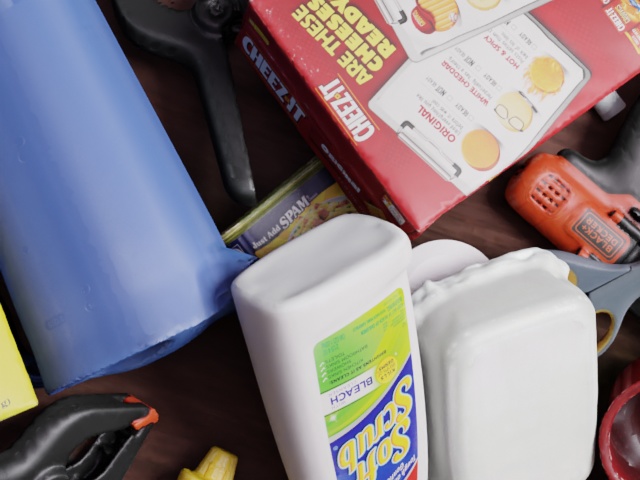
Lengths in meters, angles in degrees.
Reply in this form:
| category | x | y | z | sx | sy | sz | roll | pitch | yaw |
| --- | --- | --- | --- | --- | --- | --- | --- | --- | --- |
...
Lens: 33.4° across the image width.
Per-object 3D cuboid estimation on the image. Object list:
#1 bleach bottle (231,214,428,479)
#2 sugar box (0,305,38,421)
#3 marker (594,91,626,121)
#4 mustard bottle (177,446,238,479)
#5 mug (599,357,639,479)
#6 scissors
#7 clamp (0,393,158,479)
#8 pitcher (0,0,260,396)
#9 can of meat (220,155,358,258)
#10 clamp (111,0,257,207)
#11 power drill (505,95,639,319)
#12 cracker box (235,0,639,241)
| category | x | y | z | sx | sy | sz | roll | pitch | yaw |
| --- | --- | --- | --- | --- | --- | --- | --- | --- | --- |
| bleach bottle | 0.025 | 0.117 | 0.635 | 0.102 | 0.068 | 0.251 | -30 | 121 | -26 |
| sugar box | -0.231 | 0.027 | 0.587 | 0.093 | 0.048 | 0.176 | -21 | 87 | -29 |
| marker | 0.172 | -0.137 | 0.754 | 0.020 | 0.020 | 0.121 | -39 | 93 | -11 |
| mustard bottle | -0.099 | 0.218 | 0.654 | 0.096 | 0.058 | 0.191 | 25 | 82 | -3 |
| mug | 0.235 | 0.130 | 0.693 | 0.093 | 0.081 | 0.117 | -30 | 91 | 19 |
| scissors | 0.195 | 0.011 | 0.684 | 0.096 | 0.016 | 0.202 | 40 | 121 | -3 |
| clamp | -0.173 | 0.139 | 0.626 | 0.039 | 0.120 | 0.171 | 25 | 55 | 34 |
| pitcher | -0.155 | -0.035 | 0.638 | 0.149 | 0.145 | 0.243 | -24 | 86 | -24 |
| can of meat | -0.004 | 0.001 | 0.691 | 0.102 | 0.057 | 0.084 | -40 | 95 | -11 |
| clamp | -0.068 | -0.129 | 0.680 | 0.210 | 0.036 | 0.164 | 34 | 70 | 4 |
| power drill | 0.248 | -0.039 | 0.720 | 0.184 | 0.057 | 0.188 | 40 | 93 | -2 |
| cracker box | 0.082 | -0.120 | 0.650 | 0.213 | 0.072 | 0.164 | -35 | 87 | -17 |
